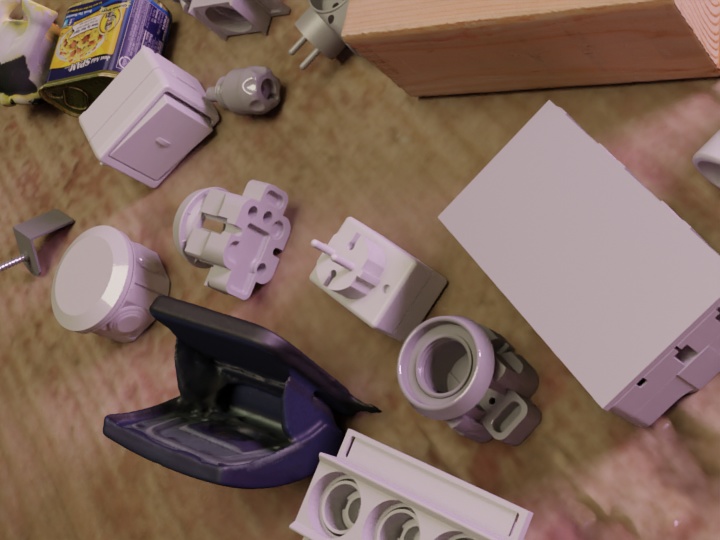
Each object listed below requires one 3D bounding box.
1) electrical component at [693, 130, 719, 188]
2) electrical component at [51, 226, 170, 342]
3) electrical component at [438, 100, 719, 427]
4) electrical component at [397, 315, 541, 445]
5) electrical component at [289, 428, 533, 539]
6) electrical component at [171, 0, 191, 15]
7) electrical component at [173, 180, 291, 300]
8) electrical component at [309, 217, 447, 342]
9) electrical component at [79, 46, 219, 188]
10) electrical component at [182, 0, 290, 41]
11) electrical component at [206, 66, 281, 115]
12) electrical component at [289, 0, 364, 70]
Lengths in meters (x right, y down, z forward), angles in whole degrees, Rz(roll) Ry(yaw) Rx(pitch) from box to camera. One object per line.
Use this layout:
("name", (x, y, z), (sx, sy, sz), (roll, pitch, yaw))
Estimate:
("electrical component", (0.205, -0.071, 0.545), (0.044, 0.044, 0.065), (33, 88, 40))
("electrical component", (-0.185, 0.012, 0.793), (0.080, 0.051, 0.080), (-15, 64, 32))
("electrical component", (0.125, -0.004, 0.562), (0.089, 0.062, 0.150), (-47, 51, 12))
("electrical component", (0.057, 0.058, 0.591), (0.058, 0.057, 0.078), (-49, 51, 10))
("electrical component", (0.032, 0.144, 0.570), (0.121, 0.063, 0.078), (18, 83, 40))
("electrical component", (-0.142, -0.234, 0.867), (0.048, 0.048, 0.062), (-32, 62, 22))
("electrical component", (-0.090, -0.025, 0.734), (0.057, 0.058, 0.078), (17, 82, 37))
("electrical component", (0.000, 0.000, 0.644), (0.066, 0.077, 0.047), (36, 95, 40))
("electrical component", (-0.164, -0.108, 0.819), (0.096, 0.062, 0.061), (-44, 52, 14))
("electrical component", (-0.094, -0.216, 0.824), (0.081, 0.042, 0.063), (3, 72, 37))
("electrical component", (-0.089, -0.131, 0.791), (0.061, 0.035, 0.035), (3, 74, 40))
("electrical component", (-0.019, -0.174, 0.750), (0.079, 0.044, 0.077), (-45, 52, 13))
